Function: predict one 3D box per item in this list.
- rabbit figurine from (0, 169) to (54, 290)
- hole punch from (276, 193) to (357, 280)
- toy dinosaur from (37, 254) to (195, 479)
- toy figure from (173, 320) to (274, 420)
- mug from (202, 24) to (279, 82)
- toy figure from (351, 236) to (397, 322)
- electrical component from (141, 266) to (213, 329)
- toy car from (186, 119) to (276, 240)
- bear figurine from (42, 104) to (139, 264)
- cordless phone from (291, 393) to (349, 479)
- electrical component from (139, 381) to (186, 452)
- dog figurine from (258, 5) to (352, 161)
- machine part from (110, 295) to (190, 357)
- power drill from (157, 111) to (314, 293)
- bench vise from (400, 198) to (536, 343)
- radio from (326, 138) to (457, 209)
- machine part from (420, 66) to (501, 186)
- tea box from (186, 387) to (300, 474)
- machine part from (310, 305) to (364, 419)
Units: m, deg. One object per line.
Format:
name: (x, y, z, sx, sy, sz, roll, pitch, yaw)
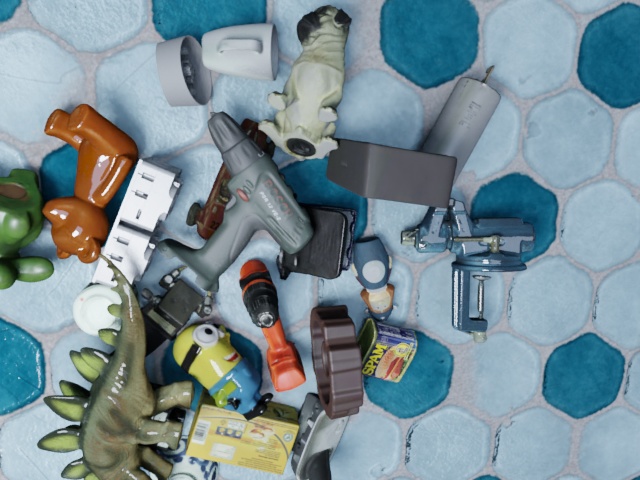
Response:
rabbit figurine: (-0.451, 0.003, 0.775, 0.159, 0.121, 0.170, 42, 122, 21)
hole punch: (-0.002, -0.003, 0.868, 0.116, 0.092, 0.142, 11, 103, 20)
toy dinosaur: (-0.292, 0.248, 0.781, 0.198, 0.105, 0.470, 14, 105, -10)
toy figure: (-0.159, 0.210, 0.860, 0.089, 0.082, 0.180, -39, 89, -6)
mug: (-0.119, -0.273, 0.783, 0.107, 0.109, 0.080, 1, 107, 5)
toy figure: (0.092, 0.072, 0.904, 0.064, 0.058, 0.154, -5, 106, 29)
electrical component: (-0.220, 0.092, 0.853, 0.102, 0.045, 0.078, 47, 49, -9)
toy car: (-0.137, -0.089, 0.840, 0.089, 0.053, 0.202, 24, 97, -9)
bear figurine: (-0.343, -0.073, 0.758, 0.131, 0.120, 0.196, 37, 70, -44)
cordless phone: (0.006, 0.345, 0.875, 0.089, 0.184, 0.146, 21, 97, -8)
electrical component: (-0.294, 0.296, 0.884, 0.134, 0.058, 0.114, 23, 98, -13)
dog figurine: (-0.006, -0.235, 0.821, 0.121, 0.172, 0.190, 20, 64, -8)
machine part: (-0.285, 0.158, 0.870, 0.084, 0.039, 0.139, 42, 91, -20)
power drill: (-0.139, -0.041, 0.789, 0.207, 0.086, 0.232, -45, 102, -3)
bench vise: (0.243, 0.051, 0.889, 0.224, 0.129, 0.240, -1, 94, -10)
radio: (0.096, -0.102, 0.782, 0.131, 0.230, 0.073, 6, 102, -13)
machine part: (0.217, -0.168, 0.864, 0.079, 0.079, 0.243, 28, 96, -13)
tea box: (-0.130, 0.321, 0.909, 0.169, 0.068, 0.098, 19, 98, -13)
machine part: (0.026, 0.191, 0.859, 0.056, 0.179, 0.179, -5, 101, -10)
